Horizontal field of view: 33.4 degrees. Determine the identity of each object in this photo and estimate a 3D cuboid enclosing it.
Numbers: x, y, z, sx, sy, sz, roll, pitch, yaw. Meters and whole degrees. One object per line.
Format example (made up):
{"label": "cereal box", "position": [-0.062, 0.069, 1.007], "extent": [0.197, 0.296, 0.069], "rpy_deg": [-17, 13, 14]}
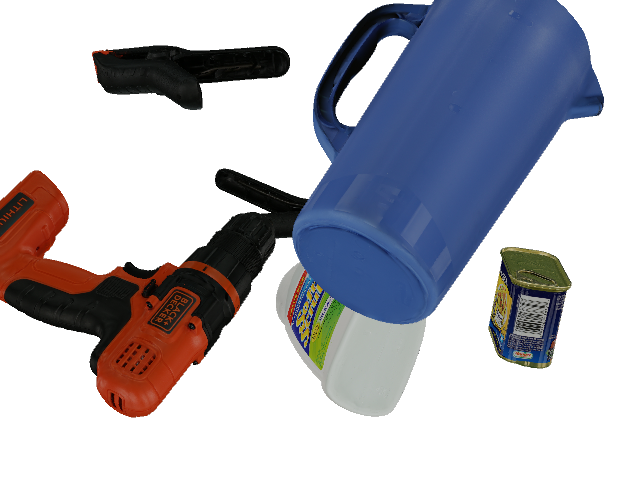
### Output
{"label": "power drill", "position": [-0.145, 0.018, 0.757], "extent": [0.188, 0.057, 0.184], "rpy_deg": [23, 50, 18]}
{"label": "clamp", "position": [-0.012, -0.020, 1.157], "extent": [0.210, 0.036, 0.164], "rpy_deg": [15, 20, -11]}
{"label": "can of meat", "position": [0.196, 0.063, 1.013], "extent": [0.057, 0.084, 0.102], "rpy_deg": [8, 18, -1]}
{"label": "pitcher", "position": [0.074, -0.068, 0.747], "extent": [0.149, 0.242, 0.145], "rpy_deg": [-6, -49, 50]}
{"label": "clamp", "position": [-0.112, -0.139, 0.863], "extent": [0.172, 0.039, 0.120], "rpy_deg": [18, 27, 41]}
{"label": "bleach bottle", "position": [0.008, 0.071, 0.943], "extent": [0.068, 0.102, 0.251], "rpy_deg": [22, 0, -19]}
